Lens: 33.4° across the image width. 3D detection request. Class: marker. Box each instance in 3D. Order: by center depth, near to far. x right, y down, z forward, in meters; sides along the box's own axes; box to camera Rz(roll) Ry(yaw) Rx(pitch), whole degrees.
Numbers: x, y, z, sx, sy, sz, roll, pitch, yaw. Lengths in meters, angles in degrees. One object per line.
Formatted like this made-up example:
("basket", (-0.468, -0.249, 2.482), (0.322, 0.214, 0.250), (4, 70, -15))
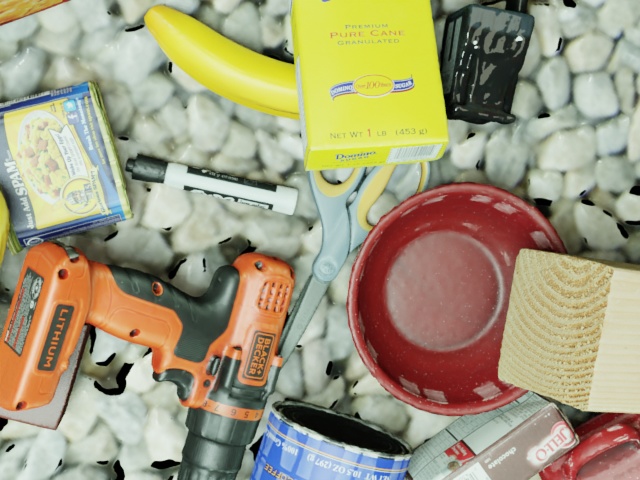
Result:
("marker", (-0.076, -0.040, 0.747), (0.121, 0.020, 0.020), (13, 93, -7))

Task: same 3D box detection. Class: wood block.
("wood block", (0.233, 0.065, 0.718), (0.205, 0.090, 0.091), (7, 93, -29))

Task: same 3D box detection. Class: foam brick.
("foam brick", (-0.190, 0.082, 0.727), (0.053, 0.051, 0.078), (18, 92, -8))

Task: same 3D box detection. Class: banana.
("banana", (-0.025, -0.118, 0.741), (0.197, 0.037, 0.069), (6, 71, -9))

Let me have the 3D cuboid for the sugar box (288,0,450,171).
("sugar box", (0.028, -0.137, 0.709), (0.093, 0.048, 0.176), (-5, 75, -6))

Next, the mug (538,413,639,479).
("mug", (0.201, 0.163, 0.749), (0.081, 0.117, 0.093), (-28, 56, 1))

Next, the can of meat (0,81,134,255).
("can of meat", (-0.178, -0.050, 0.717), (0.084, 0.057, 0.102), (-16, 96, -7))

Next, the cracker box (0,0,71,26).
("cracker box", (-0.179, -0.180, 0.653), (0.213, 0.164, 0.072), (-21, 99, -4))

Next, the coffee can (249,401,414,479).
("coffee can", (-0.006, 0.194, 0.730), (0.102, 0.103, 0.140), (18, 92, -7))

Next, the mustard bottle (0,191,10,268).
("mustard bottle", (-0.243, 0.053, 0.691), (0.058, 0.096, 0.192), (-3, 125, -31))

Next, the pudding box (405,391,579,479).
("pudding box", (0.115, 0.149, 0.746), (0.113, 0.090, 0.039), (-34, 95, -3))

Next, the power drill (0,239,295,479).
("power drill", (-0.114, 0.085, 0.701), (0.187, 0.057, 0.184), (15, 91, -36))

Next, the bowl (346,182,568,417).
("bowl", (0.094, 0.039, 0.752), (0.162, 0.055, 0.162), (-1, 94, -8))

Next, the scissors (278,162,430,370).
("scissors", (-0.005, 0.001, 0.759), (0.096, 0.016, 0.202), (43, 89, -6))
